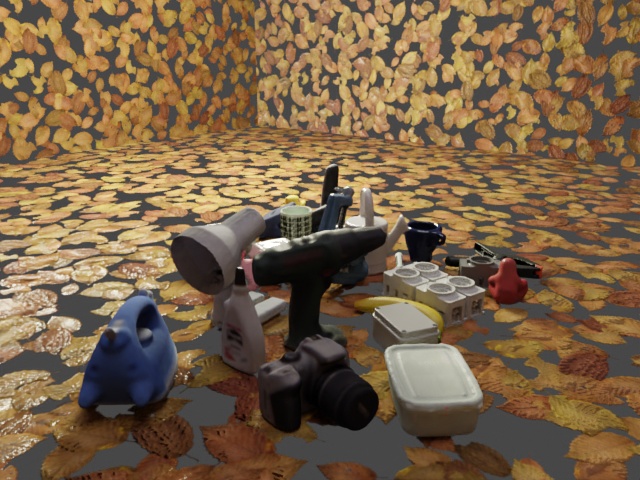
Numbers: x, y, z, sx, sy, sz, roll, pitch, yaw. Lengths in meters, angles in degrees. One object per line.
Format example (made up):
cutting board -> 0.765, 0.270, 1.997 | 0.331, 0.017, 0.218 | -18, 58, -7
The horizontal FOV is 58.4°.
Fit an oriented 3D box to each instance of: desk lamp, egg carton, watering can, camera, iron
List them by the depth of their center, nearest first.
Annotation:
camera -> 0.004, 0.202, 0.792 | 0.143, 0.101, 0.136 | -13, 23, -34
iron -> -0.283, 0.148, 0.883 | 0.118, 0.141, 0.258 | 0, 19, -2
desk lamp -> -0.162, 0.056, 1.044 | 0.117, 0.214, 0.204 | 12, 22, 31
egg carton -> -0.092, 0.046, 1.302 | 0.107, 0.069, 0.149 | -11, 22, -31
watering can -> 0.114, -0.026, 1.323 | 0.173, 0.194, 0.100 | -8, 20, -23

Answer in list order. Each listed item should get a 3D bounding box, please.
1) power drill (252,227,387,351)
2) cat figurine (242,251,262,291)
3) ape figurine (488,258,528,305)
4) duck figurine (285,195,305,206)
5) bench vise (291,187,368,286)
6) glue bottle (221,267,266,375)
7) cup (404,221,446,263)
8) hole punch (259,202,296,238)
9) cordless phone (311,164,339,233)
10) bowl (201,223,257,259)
power drill -> 0.000, 0.082, 0.979 | 0.230, 0.208, 0.075 | -4, 19, -12
cat figurine -> -0.176, 0.040, 1.244 | 0.127, 0.118, 0.067 | 9, 21, 25
ape figurine -> 0.384, 0.081, 1.171 | 0.077, 0.092, 0.076 | 12, 22, 31
duck figurine -> -0.085, -0.088, 1.675 | 0.105, 0.086, 0.077 | -9, 21, -27
bench vise -> 0.020, 0.007, 1.184 | 0.121, 0.220, 0.208 | 14, 23, 35
glue bottle -> -0.125, 0.124, 0.907 | 0.077, 0.173, 0.037 | 13, 22, 32
cup -> 0.253, 0.013, 1.366 | 0.092, 0.095, 0.117 | -13, 23, -34
hole punch -> -0.118, -0.056, 1.572 | 0.101, 0.091, 0.109 | 4, 19, 10
cordless phone -> 0.007, -0.114, 1.599 | 0.093, 0.185, 0.148 | 10, 21, 28
bowl -> -0.231, 0.017, 1.379 | 0.167, 0.075, 0.167 | 0, 19, 0
